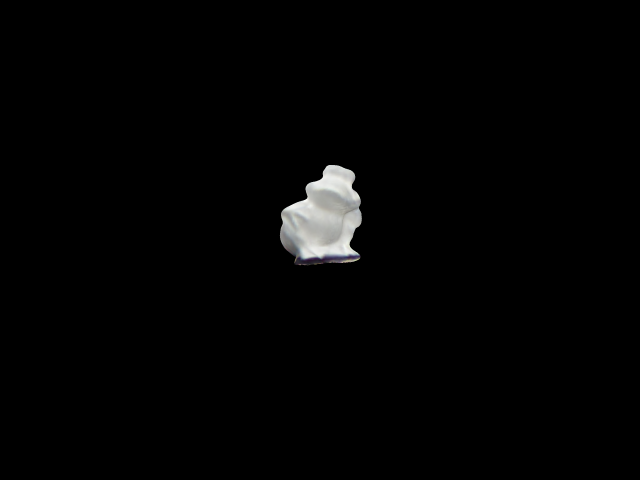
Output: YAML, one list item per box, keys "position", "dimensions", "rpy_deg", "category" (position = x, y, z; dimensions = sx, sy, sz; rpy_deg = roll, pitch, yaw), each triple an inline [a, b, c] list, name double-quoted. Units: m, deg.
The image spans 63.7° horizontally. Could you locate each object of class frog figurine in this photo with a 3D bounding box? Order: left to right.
- position: [0.003, -0.043, 0.850]
  dimensions: [0.137, 0.159, 0.123]
  rpy_deg: [0, 1, -7]
  category: "frog figurine"
